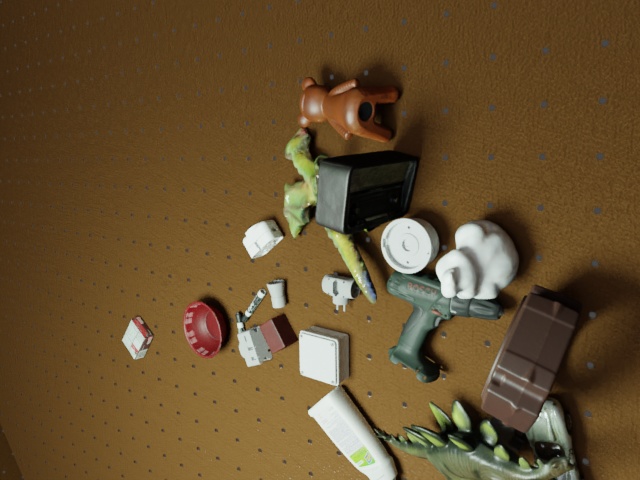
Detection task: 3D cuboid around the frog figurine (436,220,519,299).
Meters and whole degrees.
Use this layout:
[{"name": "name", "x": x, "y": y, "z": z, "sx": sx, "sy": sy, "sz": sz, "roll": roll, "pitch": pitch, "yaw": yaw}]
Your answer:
[{"name": "frog figurine", "x": 0.270, "y": 0.037, "z": 0.895, "sx": 0.122, "sy": 0.160, "sz": 0.137, "roll": -4, "pitch": 95, "yaw": 37}]

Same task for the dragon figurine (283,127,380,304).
[{"name": "dragon figurine", "x": 0.003, "y": -0.058, "z": 1.147, "sx": 0.241, "sy": 0.123, "sz": 0.411, "roll": -12, "pitch": 88, "yaw": 55}]
